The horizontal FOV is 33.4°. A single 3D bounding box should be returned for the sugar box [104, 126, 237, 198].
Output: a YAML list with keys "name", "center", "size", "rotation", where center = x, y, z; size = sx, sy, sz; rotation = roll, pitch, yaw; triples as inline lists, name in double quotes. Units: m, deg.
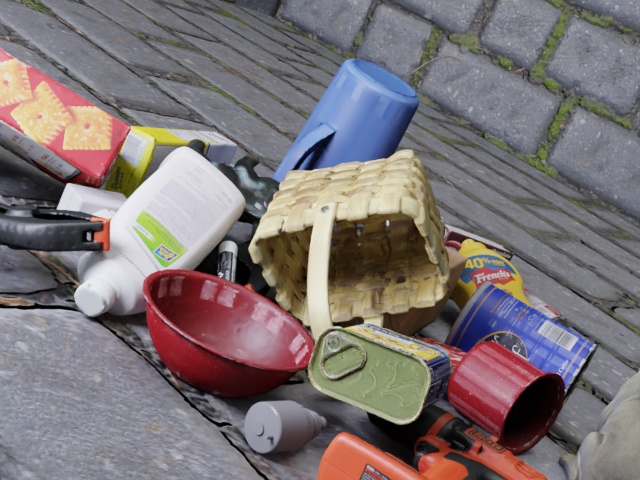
- name: "sugar box"
  center: [-0.176, -0.084, 1.268]
  size: [0.048, 0.093, 0.176]
  rotation: [30, 15, 21]

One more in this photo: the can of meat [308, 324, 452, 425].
- name: "can of meat"
  center: [0.053, 0.108, 0.895]
  size: [0.102, 0.057, 0.083]
  rotation: [20, 8, 20]

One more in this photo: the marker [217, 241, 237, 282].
- name: "marker"
  center: [-0.092, 0.048, 1.031]
  size: [0.020, 0.020, 0.121]
  rotation: [20, 39, -19]

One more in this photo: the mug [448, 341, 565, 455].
- name: "mug"
  center: [0.187, 0.160, 1.070]
  size: [0.082, 0.093, 0.117]
  rotation: [33, -14, 42]

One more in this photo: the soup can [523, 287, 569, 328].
- name: "soup can"
  center: [0.266, 0.102, 1.394]
  size: [0.068, 0.068, 0.102]
  rotation: [10, 22, -43]

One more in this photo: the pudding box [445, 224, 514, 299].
- name: "pudding box"
  center: [0.195, 0.036, 1.459]
  size: [0.113, 0.090, 0.039]
  rotation: [18, 16, -27]

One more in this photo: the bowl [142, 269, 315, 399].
- name: "bowl"
  center: [-0.086, 0.088, 0.915]
  size: [0.162, 0.055, 0.162]
  rotation: [24, 16, -7]

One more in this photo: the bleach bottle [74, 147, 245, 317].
- name: "bleach bottle"
  center: [-0.161, -0.002, 1.009]
  size: [0.102, 0.068, 0.250]
  rotation: [40, 31, 0]

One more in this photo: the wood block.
- name: "wood block"
  center: [0.091, 0.052, 1.246]
  size: [0.091, 0.090, 0.205]
  rotation: [30, 17, 16]

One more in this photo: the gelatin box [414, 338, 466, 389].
- name: "gelatin box"
  center: [0.122, 0.127, 1.121]
  size: [0.073, 0.030, 0.089]
  rotation: [7, 9, -45]

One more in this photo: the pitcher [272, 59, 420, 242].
- name: "pitcher"
  center: [0.018, -0.101, 1.344]
  size: [0.145, 0.243, 0.149]
  rotation: [24, 22, -14]

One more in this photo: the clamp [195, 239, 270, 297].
- name: "clamp"
  center: [-0.115, 0.017, 1.138]
  size: [0.164, 0.036, 0.210]
  rotation: [20, 16, -20]

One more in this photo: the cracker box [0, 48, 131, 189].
- name: "cracker box"
  center: [-0.306, -0.133, 1.098]
  size: [0.213, 0.072, 0.164]
  rotation: [33, -12, -9]

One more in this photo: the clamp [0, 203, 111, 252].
- name: "clamp"
  center: [-0.263, -0.014, 0.937]
  size: [0.171, 0.039, 0.120]
  rotation: [6, 18, 2]

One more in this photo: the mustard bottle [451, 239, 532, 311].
- name: "mustard bottle"
  center: [0.213, 0.065, 1.349]
  size: [0.096, 0.058, 0.191]
  rotation: [-1, 39, -11]

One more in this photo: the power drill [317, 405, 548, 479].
- name: "power drill"
  center: [0.079, 0.180, 0.867]
  size: [0.185, 0.057, 0.187]
  rotation: [27, 15, 30]

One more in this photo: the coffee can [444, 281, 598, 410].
- name: "coffee can"
  center: [0.221, 0.124, 1.185]
  size: [0.140, 0.103, 0.102]
  rotation: [31, 16, 18]

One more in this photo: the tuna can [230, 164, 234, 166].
- name: "tuna can"
  center: [-0.114, -0.073, 1.436]
  size: [0.086, 0.034, 0.086]
  rotation: [24, 16, -7]
